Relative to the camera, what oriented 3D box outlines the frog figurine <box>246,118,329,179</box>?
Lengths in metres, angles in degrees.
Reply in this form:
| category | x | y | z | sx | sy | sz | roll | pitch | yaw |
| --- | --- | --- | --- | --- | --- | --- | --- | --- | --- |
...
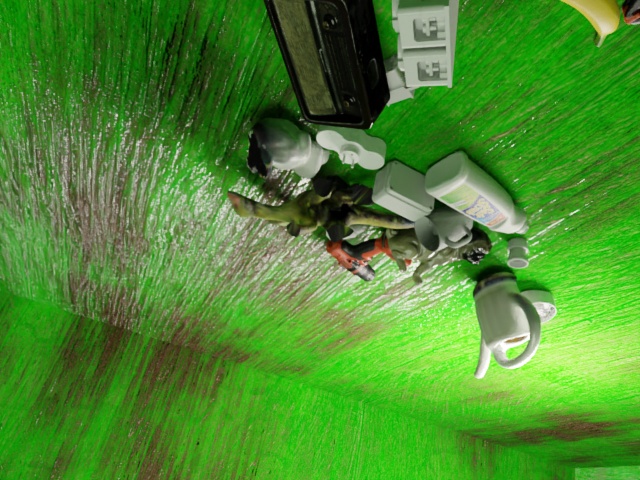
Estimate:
| category | x | y | z | sx | sy | sz | roll | pitch | yaw |
| --- | --- | --- | --- | --- | --- | --- | --- | --- | --- |
| frog figurine | -0.051 | -0.174 | 0.969 | 0.160 | 0.122 | 0.137 | -12 | 2 | -26 |

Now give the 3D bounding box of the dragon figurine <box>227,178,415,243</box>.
| category | x | y | z | sx | sy | sz | roll | pitch | yaw |
| --- | --- | --- | --- | --- | --- | --- | --- | --- | --- |
| dragon figurine | 0.003 | -0.056 | 1.113 | 0.409 | 0.122 | 0.242 | 8 | -3 | -25 |

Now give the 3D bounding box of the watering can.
| category | x | y | z | sx | sy | sz | roll | pitch | yaw |
| --- | --- | --- | --- | --- | --- | --- | --- | --- | --- |
| watering can | 0.441 | 0.217 | 1.298 | 0.104 | 0.229 | 0.340 | -1 | -28 | -12 |
